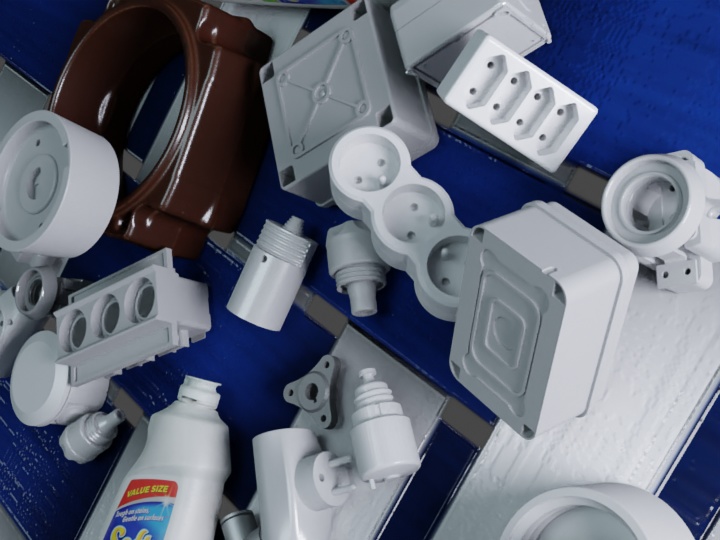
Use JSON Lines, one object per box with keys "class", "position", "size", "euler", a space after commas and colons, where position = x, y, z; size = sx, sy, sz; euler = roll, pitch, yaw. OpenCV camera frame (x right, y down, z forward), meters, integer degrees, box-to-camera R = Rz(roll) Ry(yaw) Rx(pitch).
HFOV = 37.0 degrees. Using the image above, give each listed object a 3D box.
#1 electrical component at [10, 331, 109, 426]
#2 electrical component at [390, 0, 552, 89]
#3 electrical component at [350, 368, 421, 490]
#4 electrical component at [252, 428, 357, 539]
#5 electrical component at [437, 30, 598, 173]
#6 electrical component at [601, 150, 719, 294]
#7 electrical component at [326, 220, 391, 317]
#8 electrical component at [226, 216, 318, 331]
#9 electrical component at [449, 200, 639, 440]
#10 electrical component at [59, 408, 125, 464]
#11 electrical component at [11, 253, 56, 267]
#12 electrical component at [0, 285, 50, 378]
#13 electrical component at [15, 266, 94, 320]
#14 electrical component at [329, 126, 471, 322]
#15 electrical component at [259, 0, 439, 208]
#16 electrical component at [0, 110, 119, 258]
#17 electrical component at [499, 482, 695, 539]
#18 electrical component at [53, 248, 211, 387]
{"class": "electrical component", "position": [-0.257, 0.094, 0.916], "size": [0.080, 0.051, 0.080], "euler": [-12, 71, 37]}
{"class": "electrical component", "position": [0.066, -0.162, 0.712], "size": [0.096, 0.062, 0.061], "euler": [-29, 61, 31]}
{"class": "electrical component", "position": [0.013, 0.102, 0.698], "size": [0.040, 0.040, 0.078], "euler": [-30, 61, 30]}
{"class": "electrical component", "position": [-0.034, 0.144, 0.723], "size": [0.079, 0.044, 0.077], "euler": [-23, 64, 33]}
{"class": "electrical component", "position": [0.094, -0.109, 0.673], "size": [0.047, 0.083, 0.075], "euler": [-56, 13, 14]}
{"class": "electrical component", "position": [0.169, -0.031, 0.594], "size": [0.058, 0.057, 0.078], "euler": [-11, 71, 37]}
{"class": "electrical component", "position": [0.000, 0.000, 0.735], "size": [0.043, 0.043, 0.062], "euler": [-19, 68, 35]}
{"class": "electrical component", "position": [-0.062, -0.001, 0.786], "size": [0.043, 0.043, 0.081], "euler": [29, 97, 41]}
{"class": "electrical component", "position": [0.101, 0.027, 0.603], "size": [0.078, 0.057, 0.113], "euler": [41, 138, 39]}
{"class": "electrical component", "position": [-0.217, 0.133, 0.884], "size": [0.061, 0.035, 0.035], "euler": [-35, 58, 26]}
{"class": "electrical component", "position": [-0.298, -0.041, 0.992], "size": [0.066, 0.048, 0.055], "euler": [45, 115, 38]}
{"class": "electrical component", "position": [-0.328, 0.045, 0.993], "size": [0.077, 0.044, 0.079], "euler": [-53, 51, 15]}
{"class": "electrical component", "position": [-0.266, 0.023, 0.941], "size": [0.066, 0.055, 0.048], "euler": [4, 81, 40]}
{"class": "electrical component", "position": [0.033, -0.024, 0.698], "size": [0.052, 0.073, 0.138], "euler": [-38, 77, -10]}
{"class": "electrical component", "position": [-0.010, -0.117, 0.766], "size": [0.109, 0.056, 0.108], "euler": [-28, 62, 31]}
{"class": "electrical component", "position": [-0.228, -0.061, 0.816], "size": [0.108, 0.060, 0.108], "euler": [-11, 72, 37]}
{"class": "electrical component", "position": [0.122, 0.167, 0.577], "size": [0.108, 0.060, 0.108], "euler": [-12, 70, 37]}
{"class": "electrical component", "position": [-0.181, 0.042, 0.860], "size": [0.121, 0.063, 0.078], "euler": [-22, 65, 33]}
